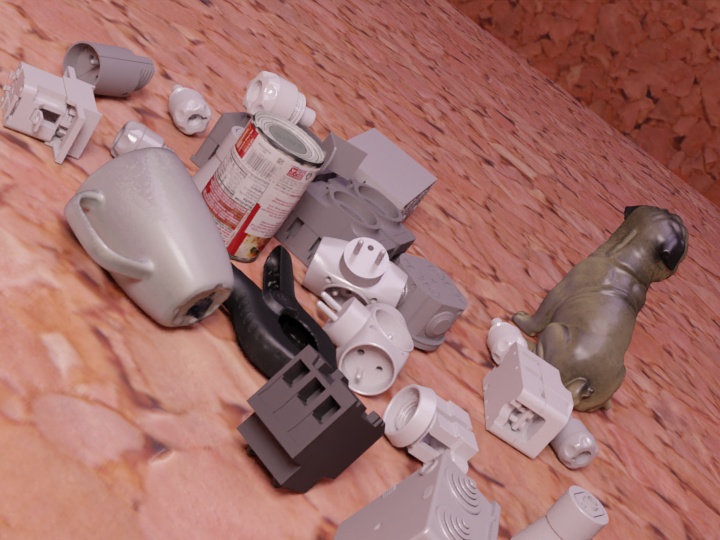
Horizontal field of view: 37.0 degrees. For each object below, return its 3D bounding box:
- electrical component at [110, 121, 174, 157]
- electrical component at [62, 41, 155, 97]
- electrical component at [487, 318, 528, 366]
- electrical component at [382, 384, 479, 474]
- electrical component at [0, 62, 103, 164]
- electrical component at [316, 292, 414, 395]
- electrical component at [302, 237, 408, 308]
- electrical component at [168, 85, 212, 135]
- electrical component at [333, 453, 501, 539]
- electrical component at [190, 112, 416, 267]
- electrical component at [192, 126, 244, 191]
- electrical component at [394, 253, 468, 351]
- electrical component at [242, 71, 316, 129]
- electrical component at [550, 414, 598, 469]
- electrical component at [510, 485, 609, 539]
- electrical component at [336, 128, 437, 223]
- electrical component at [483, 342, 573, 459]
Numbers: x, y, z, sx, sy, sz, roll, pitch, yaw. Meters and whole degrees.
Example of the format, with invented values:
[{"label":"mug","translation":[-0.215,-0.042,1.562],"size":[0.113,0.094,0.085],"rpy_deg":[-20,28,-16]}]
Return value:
[{"label":"electrical component","translation":[-0.167,-0.092,0.863],"size":[0.061,0.035,0.035],"rpy_deg":[31,22,-23]},{"label":"electrical component","translation":[-0.215,-0.173,0.939],"size":[0.043,0.043,0.081],"rpy_deg":[45,22,18]},{"label":"electrical component","translation":[0.137,0.066,1.023],"size":[0.035,0.035,0.061],"rpy_deg":[29,21,-22]},{"label":"electrical component","translation":[0.049,0.114,0.774],"size":[0.055,0.048,0.066],"rpy_deg":[37,20,-23]},{"label":"electrical component","translation":[-0.234,-0.122,0.808],"size":[0.064,0.042,0.081],"rpy_deg":[21,26,-33]},{"label":"electrical component","translation":[-0.002,0.047,0.821],"size":[0.079,0.044,0.077],"rpy_deg":[43,20,-9]},{"label":"electrical component","translation":[0.000,0.000,0.866],"size":[0.077,0.079,0.044],"rpy_deg":[25,58,-2]},{"label":"electrical component","translation":[-0.161,-0.152,0.995],"size":[0.035,0.035,0.061],"rpy_deg":[20,25,-39]},{"label":"electrical component","translation":[0.025,0.154,0.581],"size":[0.048,0.100,0.099],"rpy_deg":[49,20,-7]},{"label":"electrical component","translation":[-0.046,-0.067,0.968],"size":[0.186,0.060,0.105],"rpy_deg":[42,22,11]},{"label":"electrical component","translation":[-0.108,-0.087,0.903],"size":[0.044,0.065,0.044],"rpy_deg":[32,22,-15]},{"label":"electrical component","translation":[0.050,0.028,0.939],"size":[0.080,0.051,0.080],"rpy_deg":[32,22,-15]},{"label":"electrical component","translation":[-0.068,-0.144,0.941],"size":[0.062,0.043,0.043],"rpy_deg":[23,26,-36]},{"label":"electrical component","translation":[0.180,0.142,0.937],"size":[0.035,0.035,0.061],"rpy_deg":[23,23,-34]},{"label":"electrical component","translation":[0.141,0.182,0.750],"size":[0.044,0.065,0.044],"rpy_deg":[32,22,-15]},{"label":"electrical component","translation":[0.011,-0.084,1.089],"size":[0.089,0.061,0.150],"rpy_deg":[39,21,3]},{"label":"electrical component","translation":[0.143,0.112,0.917],"size":[0.056,0.050,0.089],"rpy_deg":[34,22,-10]}]
